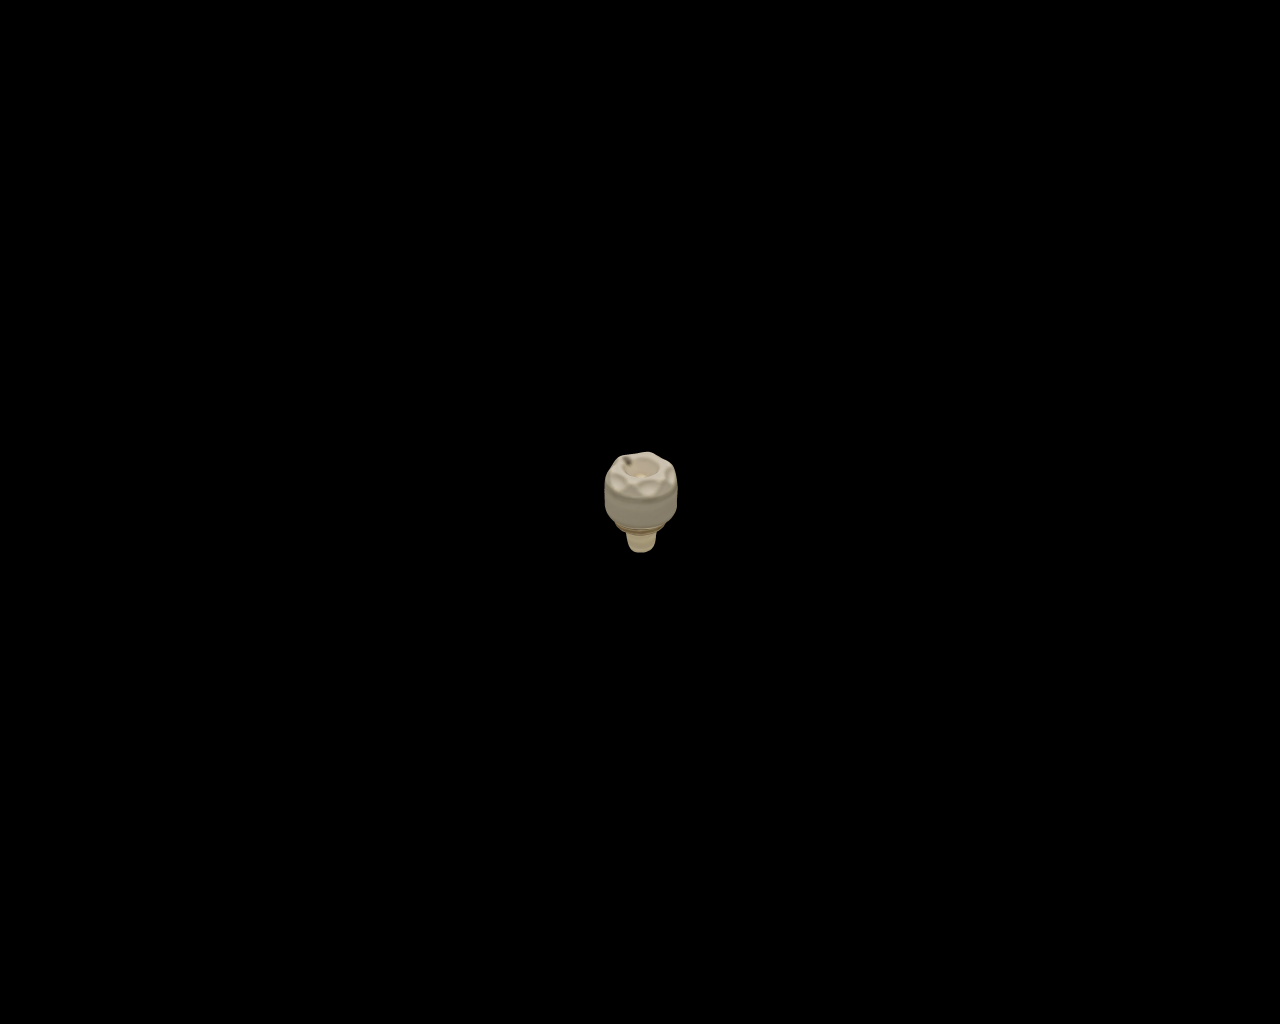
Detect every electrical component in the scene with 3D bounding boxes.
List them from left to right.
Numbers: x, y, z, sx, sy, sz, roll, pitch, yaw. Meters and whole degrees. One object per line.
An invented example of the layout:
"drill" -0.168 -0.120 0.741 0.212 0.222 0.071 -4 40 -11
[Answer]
"electrical component" 0.001 -0.003 0.650 0.043 0.062 0.043 0 34 0
